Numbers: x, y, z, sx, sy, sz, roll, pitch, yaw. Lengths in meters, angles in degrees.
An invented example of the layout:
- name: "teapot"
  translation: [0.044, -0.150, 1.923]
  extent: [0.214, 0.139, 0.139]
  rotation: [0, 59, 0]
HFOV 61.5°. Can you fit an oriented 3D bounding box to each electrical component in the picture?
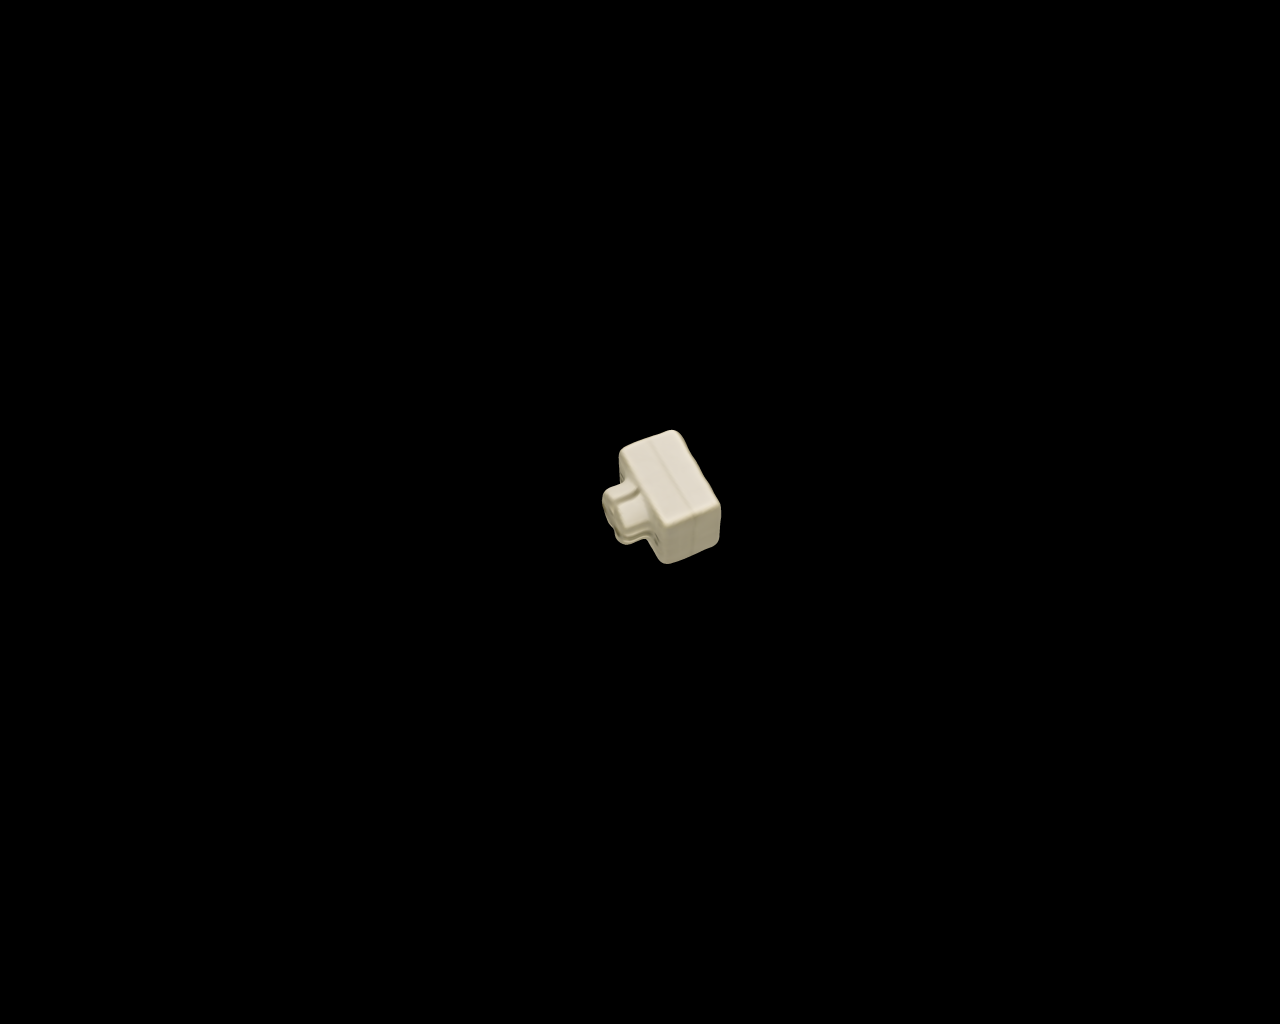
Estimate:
- name: "electrical component"
  translation: [0.001, -0.003, 0.650]
  extent: [0.077, 0.066, 0.047]
  rotation: [-21, -32, -14]
